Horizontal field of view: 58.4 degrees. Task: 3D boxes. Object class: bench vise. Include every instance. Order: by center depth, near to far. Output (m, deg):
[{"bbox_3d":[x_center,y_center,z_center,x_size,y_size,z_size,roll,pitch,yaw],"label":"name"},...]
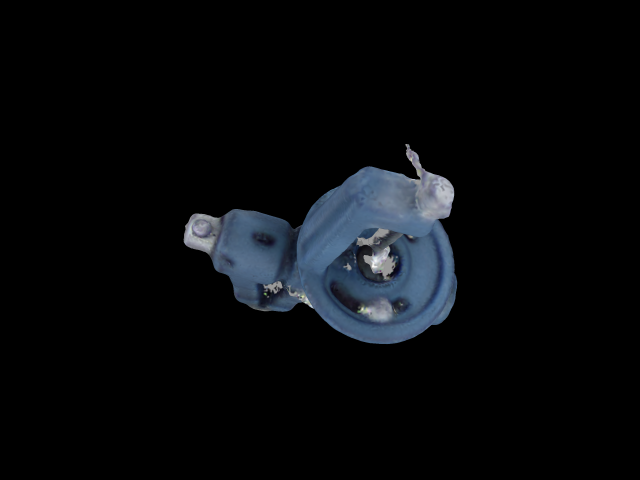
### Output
[{"bbox_3d":[0.005,0.013,0.396,0.207,0.220,0.121,-7,70,-2],"label":"bench vise"}]
